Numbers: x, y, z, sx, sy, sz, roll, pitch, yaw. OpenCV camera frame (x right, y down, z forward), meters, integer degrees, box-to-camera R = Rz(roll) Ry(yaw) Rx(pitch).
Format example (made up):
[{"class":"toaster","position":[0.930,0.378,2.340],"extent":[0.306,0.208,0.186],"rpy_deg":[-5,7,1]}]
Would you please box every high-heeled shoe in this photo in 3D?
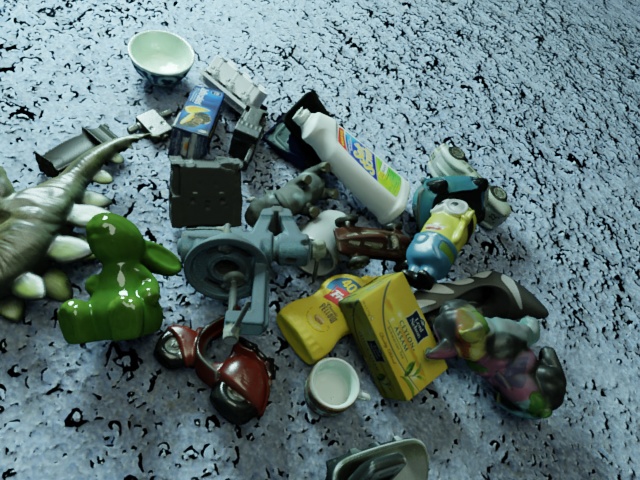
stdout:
[{"class":"high-heeled shoe","position":[0.261,0.118,0.902],"extent":[0.249,0.086,0.145],"rpy_deg":[14,34,11]}]

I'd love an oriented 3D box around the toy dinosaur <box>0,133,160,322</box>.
[{"class":"toy dinosaur","position":[-0.412,-0.019,0.772],"extent":[0.198,0.105,0.471],"rpy_deg":[30,63,-7]}]

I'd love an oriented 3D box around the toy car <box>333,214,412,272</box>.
[{"class":"toy car","position":[0.097,0.006,0.905],"extent":[0.202,0.053,0.089],"rpy_deg":[9,64,-49]}]

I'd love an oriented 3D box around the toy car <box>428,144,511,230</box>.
[{"class":"toy car","position":[0.295,-0.109,1.075],"extent":[0.056,0.073,0.202],"rpy_deg":[-34,74,-33]}]

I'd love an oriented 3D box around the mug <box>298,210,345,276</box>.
[{"class":"mug","position":[-0.002,-0.003,0.917],"extent":[0.110,0.080,0.107],"rpy_deg":[6,38,30]}]

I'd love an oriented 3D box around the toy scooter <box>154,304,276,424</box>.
[{"class":"toy scooter","position":[-0.130,0.162,0.765],"extent":[0.184,0.075,0.135],"rpy_deg":[36,53,11]}]

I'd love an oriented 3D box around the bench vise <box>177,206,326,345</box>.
[{"class":"bench vise","position":[-0.096,0.051,0.763],"extent":[0.224,0.128,0.241],"rpy_deg":[10,38,-13]}]

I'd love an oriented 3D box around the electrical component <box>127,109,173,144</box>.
[{"class":"electrical component","position":[-0.298,-0.203,0.971],"extent":[0.094,0.021,0.063],"rpy_deg":[-35,75,-33]}]

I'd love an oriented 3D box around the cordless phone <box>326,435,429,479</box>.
[{"class":"cordless phone","position":[0.090,0.291,0.687],"extent":[0.146,0.184,0.089],"rpy_deg":[-6,57,-22]}]

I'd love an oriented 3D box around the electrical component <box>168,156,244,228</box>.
[{"class":"electrical component","position":[-0.183,-0.065,0.860],"extent":[0.115,0.134,0.058],"rpy_deg":[-3,21,-18]}]

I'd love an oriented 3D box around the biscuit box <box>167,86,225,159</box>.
[{"class":"biscuit box","position":[-0.212,-0.204,0.935],"extent":[0.059,0.062,0.203],"rpy_deg":[14,34,-11]}]

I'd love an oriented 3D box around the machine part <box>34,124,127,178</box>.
[{"class":"machine part","position":[-0.395,-0.147,0.891],"extent":[0.139,0.039,0.084],"rpy_deg":[-35,71,-33]}]

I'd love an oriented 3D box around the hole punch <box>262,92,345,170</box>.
[{"class":"hole punch","position":[-0.033,-0.201,1.030],"extent":[0.115,0.092,0.142],"rpy_deg":[51,50,-18]}]

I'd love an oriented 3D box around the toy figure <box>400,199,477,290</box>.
[{"class":"toy figure","position":[0.201,0.007,0.907],"extent":[0.082,0.089,0.180],"rpy_deg":[21,61,24]}]

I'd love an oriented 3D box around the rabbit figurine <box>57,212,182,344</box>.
[{"class":"rabbit figurine","position":[-0.262,0.046,0.738],"extent":[0.159,0.121,0.170],"rpy_deg":[-3,86,-64]}]

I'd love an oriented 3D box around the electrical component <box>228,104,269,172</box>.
[{"class":"electrical component","position":[-0.136,-0.180,0.980],"extent":[0.048,0.074,0.119],"rpy_deg":[22,57,-6]}]

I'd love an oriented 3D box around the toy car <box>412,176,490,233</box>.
[{"class":"toy car","position":[0.235,-0.077,1.015],"extent":[0.162,0.109,0.103],"rpy_deg":[-15,26,-19]}]

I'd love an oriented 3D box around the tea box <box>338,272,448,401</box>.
[{"class":"tea box","position":[0.111,0.146,0.821],"extent":[0.098,0.068,0.169],"rpy_deg":[-30,95,-30]}]

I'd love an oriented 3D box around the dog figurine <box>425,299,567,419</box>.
[{"class":"dog figurine","position":[0.261,0.181,0.814],"extent":[0.219,0.108,0.192],"rpy_deg":[12,48,-41]}]

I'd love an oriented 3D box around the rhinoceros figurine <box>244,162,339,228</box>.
[{"class":"rhinoceros figurine","position":[-0.050,-0.074,0.920],"extent":[0.190,0.112,0.073],"rpy_deg":[-38,118,-46]}]
